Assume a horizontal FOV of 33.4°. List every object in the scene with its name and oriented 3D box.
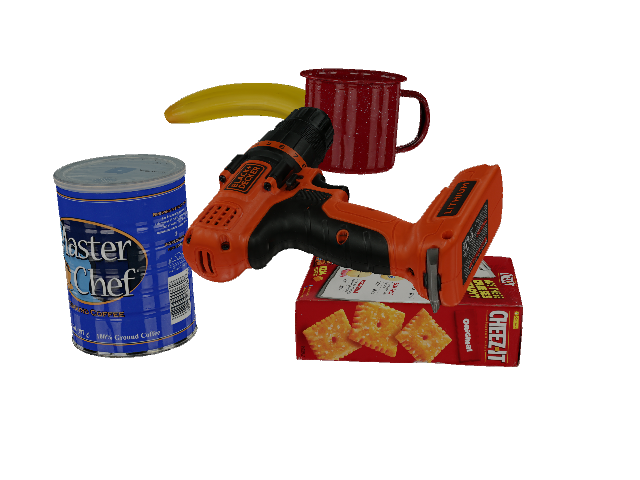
[{"bbox_3d":[0.023,-0.027,0.723,0.188,0.057,0.184,9,42,24],"label":"power drill"},{"bbox_3d":[-0.074,-0.148,1.183,0.198,0.037,0.069,8,43,18],"label":"banana"},{"bbox_3d":[0.039,-0.105,0.936,0.117,0.081,0.093,0,15,-11],"label":"mug"},{"bbox_3d":[-0.155,0.010,0.856,0.103,0.140,0.103,-2,17,0],"label":"coffee can"},{"bbox_3d":[0.089,0.068,1.078,0.214,0.072,0.164,2,16,6],"label":"cracker box"}]
